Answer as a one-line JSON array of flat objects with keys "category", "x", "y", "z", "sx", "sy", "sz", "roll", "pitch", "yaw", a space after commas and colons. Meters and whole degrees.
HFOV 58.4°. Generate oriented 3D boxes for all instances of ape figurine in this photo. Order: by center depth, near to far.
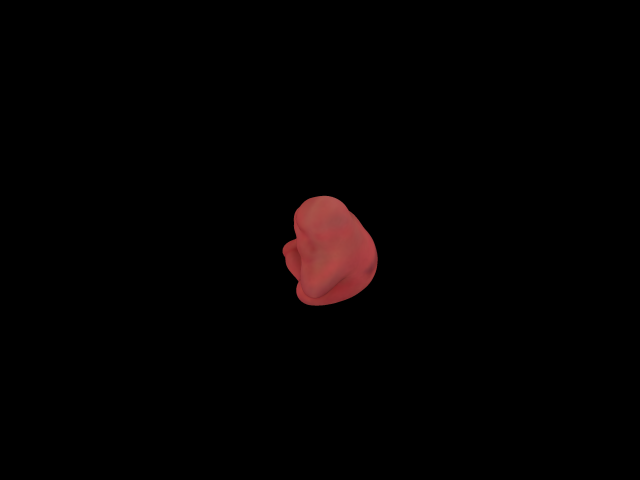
[{"category": "ape figurine", "x": 0.004, "y": 0.001, "z": 0.400, "sx": 0.076, "sy": 0.092, "sz": 0.078, "roll": 14, "pitch": 58, "yaw": 9}]
